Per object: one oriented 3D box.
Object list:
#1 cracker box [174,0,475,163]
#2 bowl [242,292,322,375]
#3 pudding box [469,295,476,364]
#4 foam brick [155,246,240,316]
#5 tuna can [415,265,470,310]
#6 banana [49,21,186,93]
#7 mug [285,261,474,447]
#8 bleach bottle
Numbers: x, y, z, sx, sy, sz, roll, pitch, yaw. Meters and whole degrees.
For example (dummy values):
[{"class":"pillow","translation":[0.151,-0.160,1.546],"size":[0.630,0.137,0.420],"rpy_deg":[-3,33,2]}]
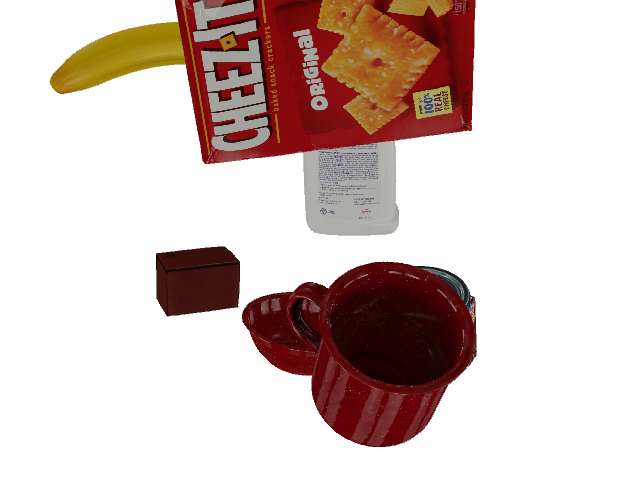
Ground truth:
[{"class":"cracker box","translation":[0.006,-0.148,0.790],"size":[0.213,0.164,0.072],"rpy_deg":[-8,44,-3]},{"class":"bowl","translation":[-0.020,0.123,1.335],"size":[0.162,0.055,0.162],"rpy_deg":[6,22,-2]},{"class":"pudding box","translation":[0.117,0.087,1.184],"size":[0.114,0.090,0.039],"rpy_deg":[19,46,29]},{"class":"foam brick","translation":[-0.127,0.041,1.099],"size":[0.078,0.051,0.053],"rpy_deg":[-6,20,-19]},{"class":"tuna can","translation":[0.091,0.059,0.952],"size":[0.086,0.034,0.086],"rpy_deg":[-2,34,1]},{"class":"banana","translation":[-0.138,-0.162,0.943],"size":[0.197,0.069,0.037],"rpy_deg":[-1,-33,-4]},{"class":"mug","translation":[0.029,0.068,0.656],"size":[0.117,0.093,0.082],"rpy_deg":[29,-38,12]},{"class":"bleach bottle","translation":[0.034,-0.127,1.068],"size":[0.102,0.251,0.068],"rpy_deg":[0,31,-3]}]
